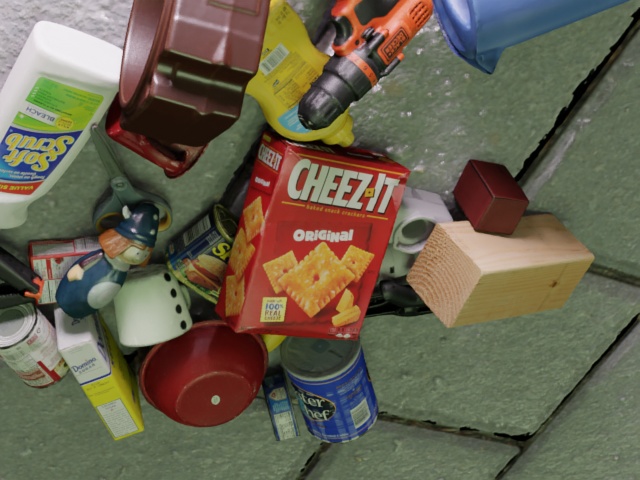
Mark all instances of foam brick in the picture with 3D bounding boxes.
[{"bbox_3d":[0.200,-0.050,1.254,0.052,0.078,0.051,8,125,-24],"label":"foam brick"}]

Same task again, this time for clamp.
[{"bbox_3d":[-0.401,0.025,1.138,0.210,0.036,0.165,7,127,-10],"label":"clamp"},{"bbox_3d":[0.106,0.073,1.327,0.171,0.039,0.120,-4,169,-29],"label":"clamp"}]

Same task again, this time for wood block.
[{"bbox_3d":[0.218,0.034,1.282,0.205,0.090,0.091,-5,133,-40],"label":"wood block"}]

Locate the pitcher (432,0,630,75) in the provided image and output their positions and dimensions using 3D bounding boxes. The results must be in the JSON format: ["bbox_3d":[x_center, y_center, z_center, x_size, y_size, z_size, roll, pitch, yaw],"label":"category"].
[{"bbox_3d":[0.229,-0.281,1.040,0.242,0.145,0.149,-19,145,-6],"label":"pitcher"}]

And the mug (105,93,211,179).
[{"bbox_3d":[-0.159,-0.112,1.061,0.081,0.117,0.093,30,122,-31],"label":"mug"}]

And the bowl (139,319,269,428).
[{"bbox_3d":[-0.133,0.173,1.280,0.162,0.055,0.162,-11,130,-13],"label":"bowl"}]

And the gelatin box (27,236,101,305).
[{"bbox_3d":[-0.281,0.033,1.203,0.089,0.030,0.073,-6,133,-14],"label":"gelatin box"}]

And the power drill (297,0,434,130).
[{"bbox_3d":[0.010,-0.221,1.024,0.184,0.057,0.187,-50,132,-11],"label":"power drill"}]

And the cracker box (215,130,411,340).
[{"bbox_3d":[-0.008,0.001,1.182,0.163,0.072,0.214,8,107,-31],"label":"cracker box"}]

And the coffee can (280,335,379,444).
[{"bbox_3d":[0.014,0.180,1.376,0.103,0.103,0.140,-18,133,-2],"label":"coffee can"}]

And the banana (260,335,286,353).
[{"bbox_3d":[-0.046,0.076,1.297,0.069,0.037,0.198,-33,151,-52],"label":"banana"}]

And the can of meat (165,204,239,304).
[{"bbox_3d":[-0.116,0.020,1.227,0.084,0.057,0.102,-36,131,17],"label":"can of meat"}]

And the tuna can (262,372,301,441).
[{"bbox_3d":[-0.052,0.219,1.400,0.033,0.086,0.086,-14,132,-4],"label":"tuna can"}]

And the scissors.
[{"bbox_3d":[-0.225,-0.052,1.124,0.096,0.016,0.201,-21,149,12],"label":"scissors"}]

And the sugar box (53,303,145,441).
[{"bbox_3d":[-0.261,0.148,1.266,0.048,0.093,0.176,-18,133,-3],"label":"sugar box"}]

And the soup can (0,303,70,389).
[{"bbox_3d":[-0.334,0.118,1.221,0.068,0.068,0.102,-21,144,1],"label":"soup can"}]

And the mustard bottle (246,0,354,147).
[{"bbox_3d":[-0.022,-0.158,1.100,0.096,0.058,0.191,-44,130,3],"label":"mustard bottle"}]

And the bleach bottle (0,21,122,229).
[{"bbox_3d":[-0.287,-0.093,1.071,0.102,0.068,0.251,18,124,-28],"label":"bleach bottle"}]
